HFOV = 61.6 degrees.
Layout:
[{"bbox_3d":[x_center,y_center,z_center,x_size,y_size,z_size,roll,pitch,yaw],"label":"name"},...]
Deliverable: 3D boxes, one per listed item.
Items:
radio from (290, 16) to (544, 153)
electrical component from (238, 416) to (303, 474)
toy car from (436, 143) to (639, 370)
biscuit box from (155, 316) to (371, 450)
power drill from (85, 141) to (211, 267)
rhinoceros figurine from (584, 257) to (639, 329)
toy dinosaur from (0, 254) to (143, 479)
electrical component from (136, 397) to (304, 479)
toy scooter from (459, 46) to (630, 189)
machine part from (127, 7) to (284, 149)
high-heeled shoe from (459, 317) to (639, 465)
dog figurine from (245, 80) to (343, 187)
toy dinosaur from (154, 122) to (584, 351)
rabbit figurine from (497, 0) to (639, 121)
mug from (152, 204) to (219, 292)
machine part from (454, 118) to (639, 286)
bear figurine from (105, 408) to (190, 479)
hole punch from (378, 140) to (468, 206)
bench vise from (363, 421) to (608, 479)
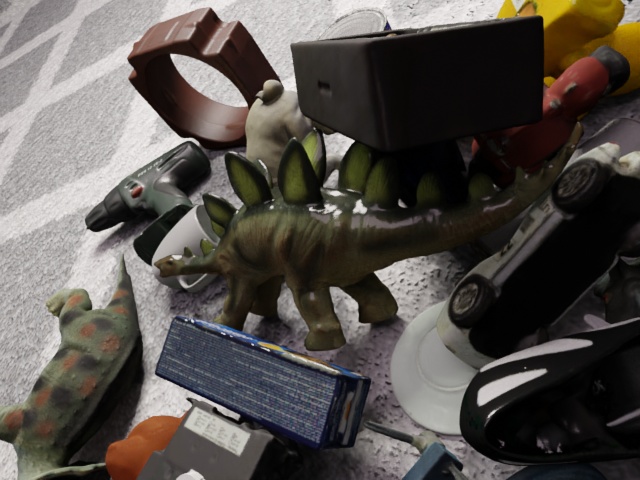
[{"bbox_3d":[0.064,-0.133,0.433,0.131,0.073,0.230,-13,23,-11],"label":"radio"},{"bbox_3d":[-0.036,0.172,0.516,0.075,0.047,0.119,-36,44,5],"label":"electrical component"},{"bbox_3d":[0.172,0.019,0.407,0.201,0.073,0.056,-52,11,18],"label":"toy car"},{"bbox_3d":[-0.058,0.121,0.482,0.203,0.059,0.062,11,81,35],"label":"biscuit box"},{"bbox_3d":[-0.257,-0.043,0.824,0.232,0.085,0.207,-38,36,-1],"label":"power drill"},{"bbox_3d":[0.271,0.029,0.402,0.112,0.073,0.190,27,75,43],"label":"rhinoceros figurine"},{"bbox_3d":[-0.285,0.169,0.648,0.192,0.131,0.405,4,54,22],"label":"toy dinosaur"},{"bbox_3d":[-0.091,0.206,0.425,0.115,0.058,0.134,8,60,42],"label":"electrical component"},{"bbox_3d":[0.179,-0.090,0.486,0.135,0.183,0.075,-34,79,-19],"label":"toy scooter"},{"bbox_3d":[-0.171,-0.240,0.823,0.201,0.201,0.087,-1,53,34],"label":"machine part"},{"bbox_3d":[0.204,0.079,0.292,0.249,0.145,0.086,-17,77,26],"label":"high-heeled shoe"},{"bbox_3d":[-0.066,-0.071,0.648,0.121,0.172,0.190,3,51,48],"label":"dog figurine"},{"bbox_3d":[-0.001,-0.002,0.511,0.472,0.198,0.105,-5,15,33],"label":"toy dinosaur"},{"bbox_3d":[0.263,-0.182,0.534,0.162,0.173,0.122,114,157,-43],"label":"rabbit figurine"},{"bbox_3d":[-0.167,0.025,0.708,0.107,0.080,0.110,-38,50,19],"label":"mug"},{"bbox_3d":[0.221,-0.027,0.477,0.243,0.079,0.079,-40,44,3],"label":"machine part"},{"bbox_3d":[-0.181,0.248,0.500,0.120,0.131,0.196,-17,55,32],"label":"bear figurine"},{"bbox_3d":[0.111,-0.086,0.567,0.092,0.142,0.116,-31,33,5],"label":"hole punch"},{"bbox_3d":[0.109,0.215,0.342,0.223,0.128,0.241,-53,24,1],"label":"bench vise"}]
